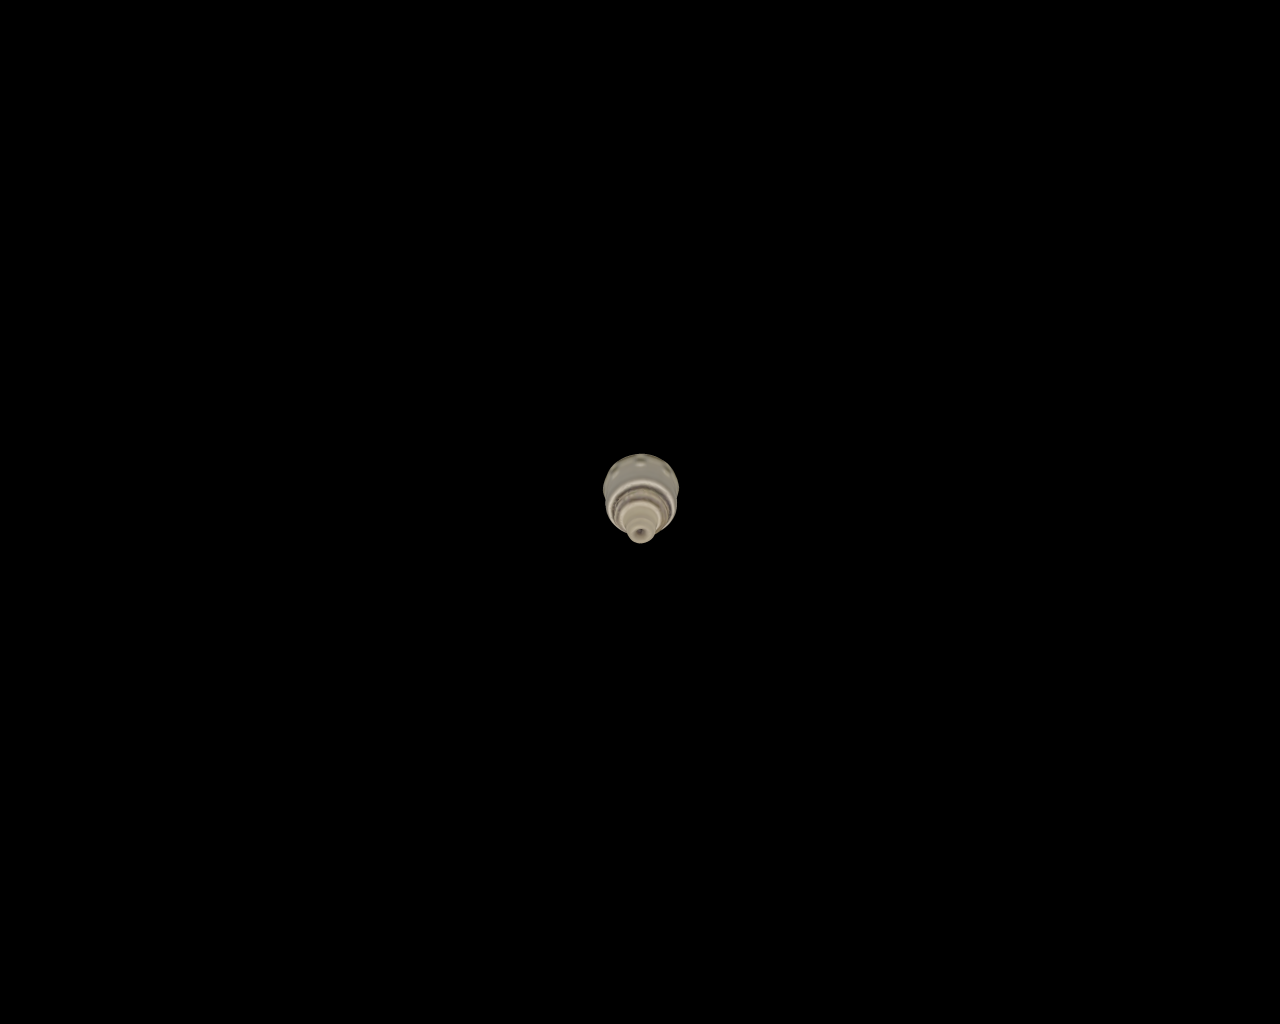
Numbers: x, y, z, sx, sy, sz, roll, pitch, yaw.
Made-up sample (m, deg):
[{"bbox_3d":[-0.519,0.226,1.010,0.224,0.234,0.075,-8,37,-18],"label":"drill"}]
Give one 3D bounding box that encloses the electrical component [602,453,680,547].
[{"bbox_3d":[0.001,-0.003,0.650,0.048,0.048,0.062,0,32,0],"label":"electrical component"}]
